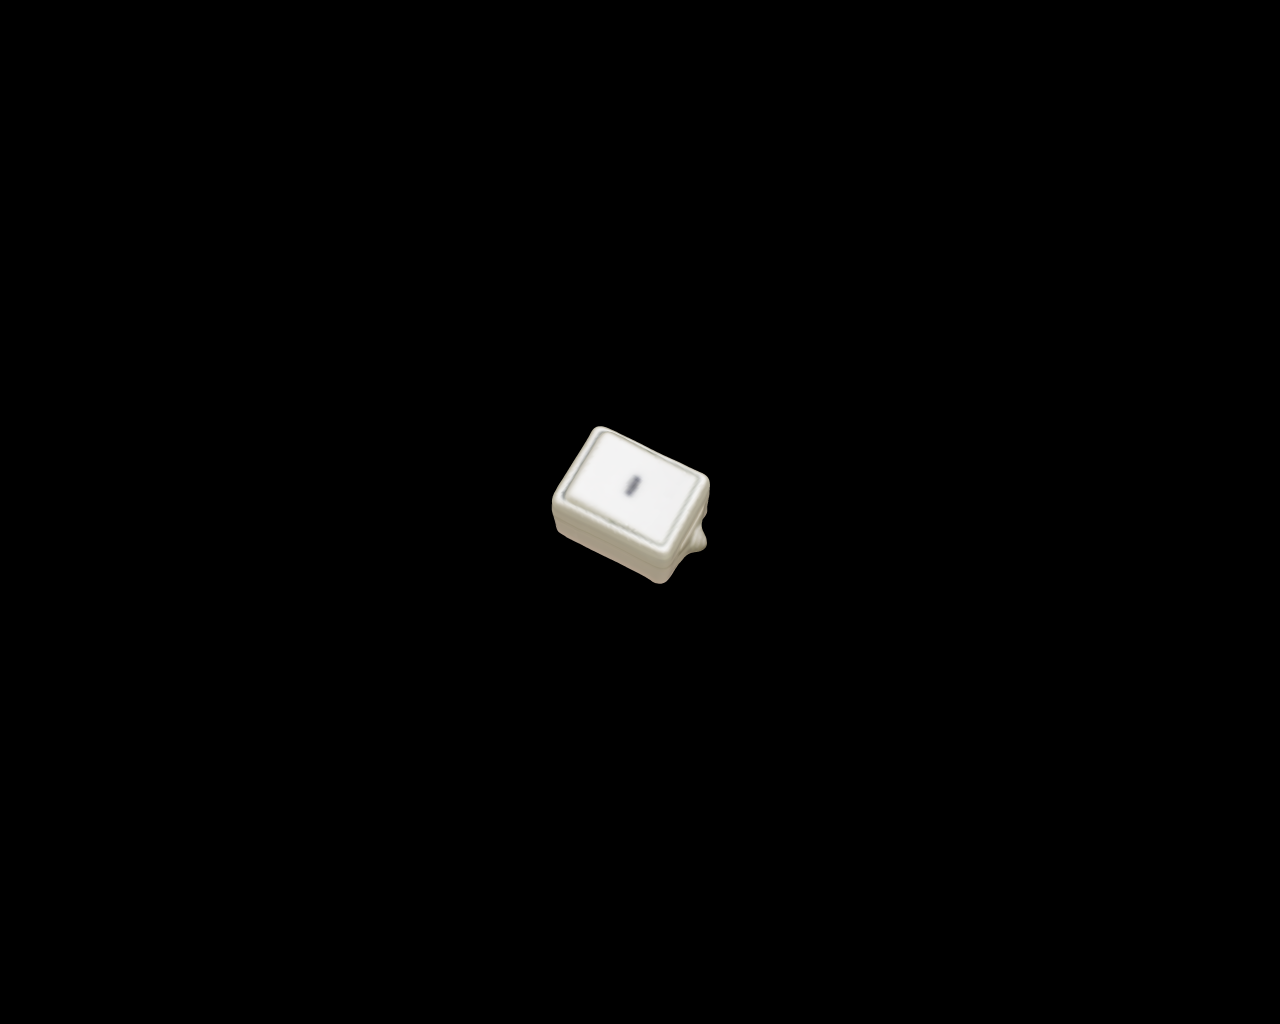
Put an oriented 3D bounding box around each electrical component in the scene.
[{"bbox_3d":[0.001,-0.003,0.650,0.096,0.062,0.061,26,-20,11],"label":"electrical component"}]
